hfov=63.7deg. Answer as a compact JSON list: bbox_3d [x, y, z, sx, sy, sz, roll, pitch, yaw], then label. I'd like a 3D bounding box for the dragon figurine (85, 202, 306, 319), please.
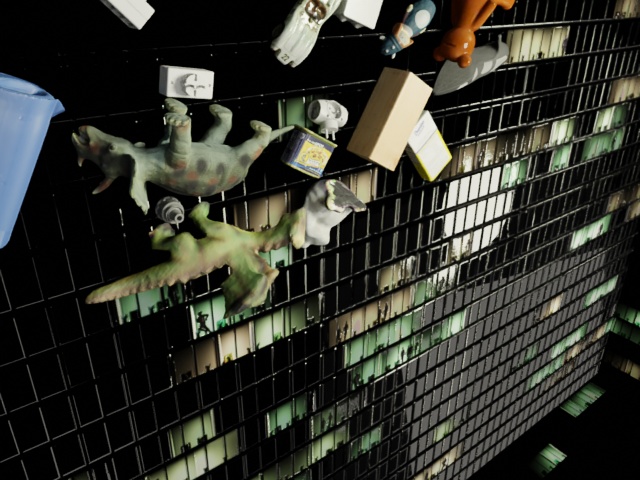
[{"bbox_3d":[-0.196,0.052,0.938,0.415,0.245,0.119,-36,135,-24],"label":"dragon figurine"}]

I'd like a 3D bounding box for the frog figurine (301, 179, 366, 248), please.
[{"bbox_3d":[0.004,-0.059,1.163,0.157,0.123,0.139,-41,171,38],"label":"frog figurine"}]
